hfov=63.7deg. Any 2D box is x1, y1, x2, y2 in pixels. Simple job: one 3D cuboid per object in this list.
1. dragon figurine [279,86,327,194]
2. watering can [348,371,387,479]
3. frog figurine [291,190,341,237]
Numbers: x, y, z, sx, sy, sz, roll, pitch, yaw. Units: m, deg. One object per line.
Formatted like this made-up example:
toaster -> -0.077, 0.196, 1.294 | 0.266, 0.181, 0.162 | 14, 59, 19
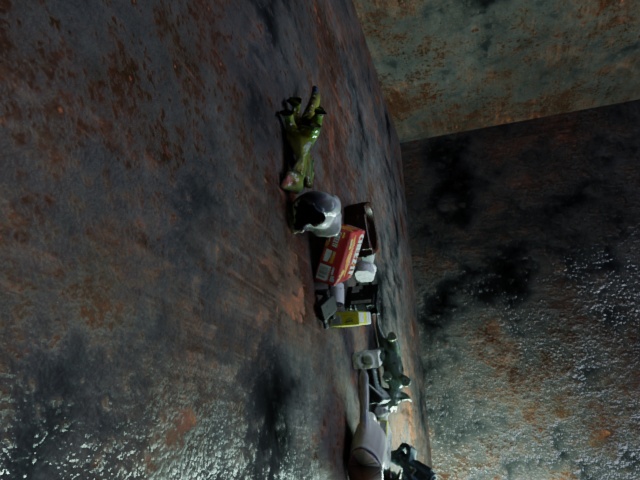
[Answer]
dragon figurine -> -0.042, -0.264, 1.446 | 0.419, 0.122, 0.237 | -70, 165, -56
watering can -> 0.140, 0.595, 1.547 | 0.227, 0.104, 0.344 | -52, 132, -69
frog figurine -> 0.004, -0.068, 1.359 | 0.160, 0.135, 0.124 | -2, 54, -56
